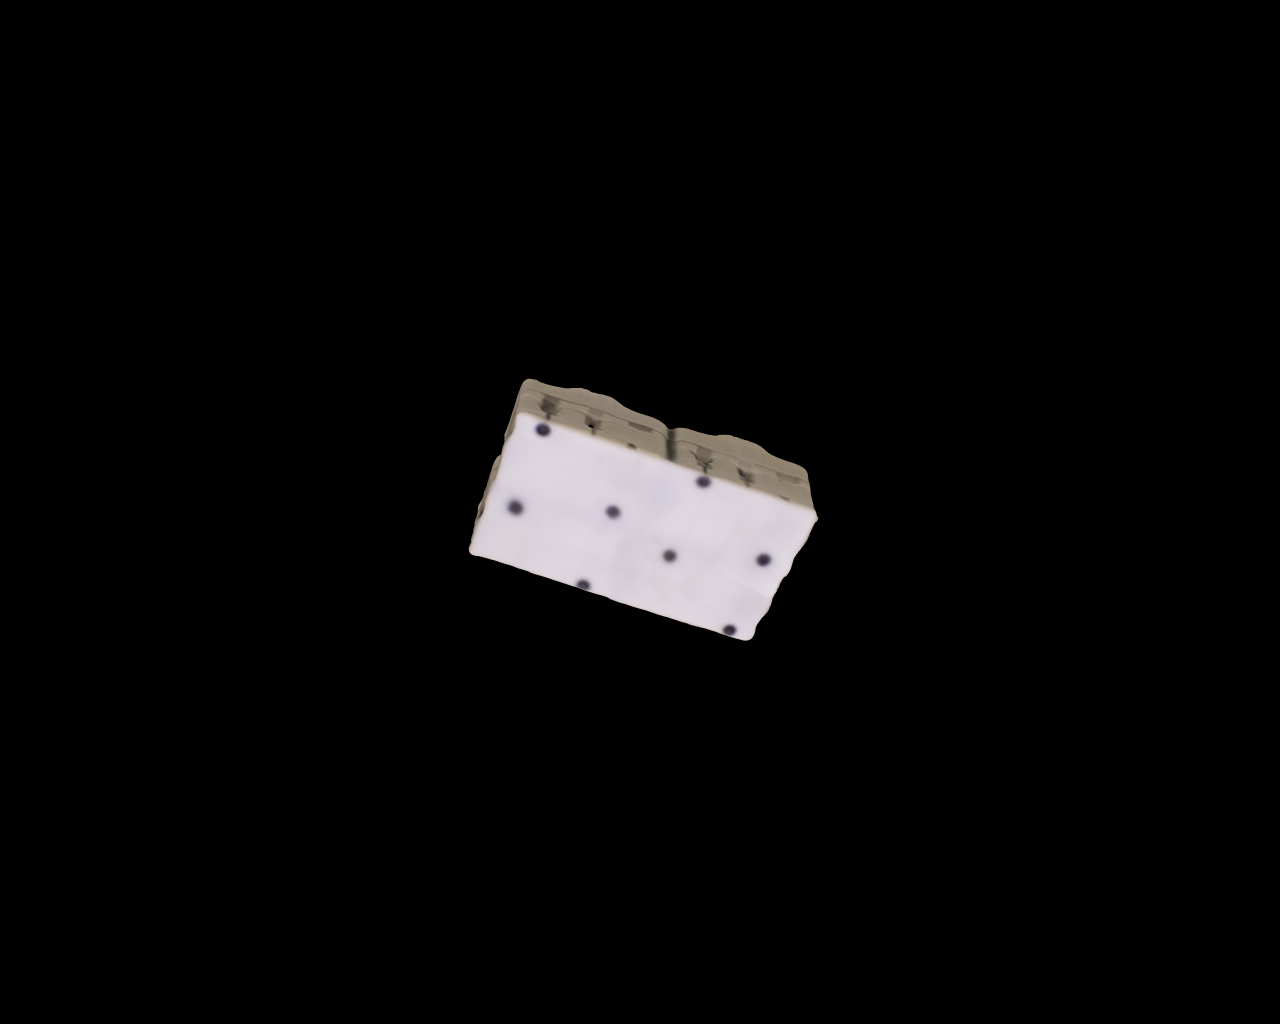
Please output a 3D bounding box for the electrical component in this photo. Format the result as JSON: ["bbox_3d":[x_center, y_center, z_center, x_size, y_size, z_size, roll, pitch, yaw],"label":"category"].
[{"bbox_3d":[0.001,-0.003,0.650,0.186,0.105,0.060,18,29,-10],"label":"electrical component"}]
